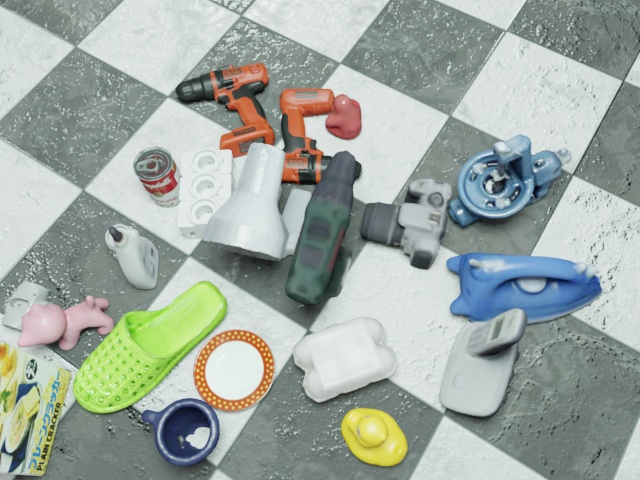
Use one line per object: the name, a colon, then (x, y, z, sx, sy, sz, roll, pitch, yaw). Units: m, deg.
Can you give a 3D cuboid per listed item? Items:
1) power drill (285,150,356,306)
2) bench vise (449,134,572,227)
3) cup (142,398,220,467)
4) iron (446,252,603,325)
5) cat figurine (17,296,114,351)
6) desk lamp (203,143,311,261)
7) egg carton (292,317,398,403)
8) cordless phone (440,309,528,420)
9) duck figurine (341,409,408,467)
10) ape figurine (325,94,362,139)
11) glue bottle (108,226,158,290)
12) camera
power drill: (0.008, 0.003, 0.892, 0.075, 0.208, 0.230, 14, 67, 8)
bench vise: (0.313, -0.123, 0.931, 0.208, 0.220, 0.121, -40, 70, -14)
cup: (-0.197, 0.280, 0.838, 0.117, 0.095, 0.092, 17, 68, 9)
iron: (0.335, 0.059, 0.893, 0.258, 0.141, 0.118, -1, 66, 2)
cat figurine: (-0.406, 0.125, 0.901, 0.128, 0.118, 0.067, -26, 68, -9)
desk lamp: (-0.093, -0.044, 0.913, 0.118, 0.213, 0.203, 12, 67, 7)
egg carton: (0.038, 0.182, 0.888, 0.150, 0.069, 0.107, -20, 67, -7)
cordless phone: (0.240, 0.175, 0.821, 0.094, 0.185, 0.148, 17, 68, 10)
duck figurine: (0.080, 0.283, 0.832, 0.104, 0.086, 0.077, 31, 71, 14)
ape figurine: (0.045, -0.235, 1.060, 0.078, 0.092, 0.076, -23, 67, -8)
glue bottle: (-0.301, 0.018, 0.915, 0.037, 0.173, 0.078, -2, 66, 2)
camera: (0.144, -0.040, 0.965, 0.136, 0.101, 0.143, 12, 67, 7)
